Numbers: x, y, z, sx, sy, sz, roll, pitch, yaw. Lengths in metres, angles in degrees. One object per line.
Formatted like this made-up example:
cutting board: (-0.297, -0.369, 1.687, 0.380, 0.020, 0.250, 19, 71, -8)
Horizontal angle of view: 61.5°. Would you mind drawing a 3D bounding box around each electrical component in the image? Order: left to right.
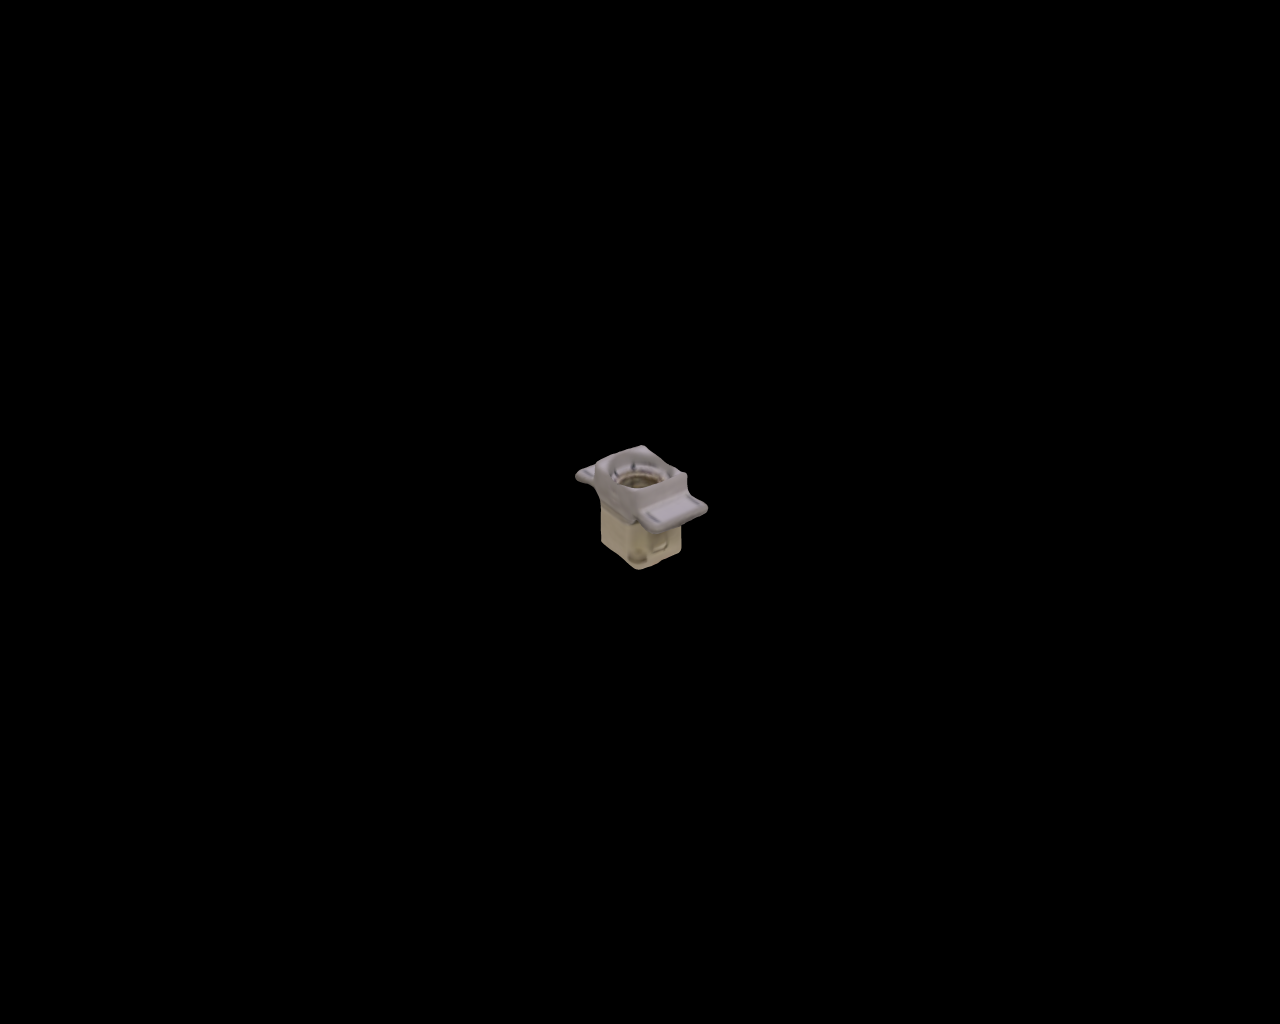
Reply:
electrical component: (0.001, -0.003, 0.650, 0.042, 0.063, 0.081, -22, 40, -30)
